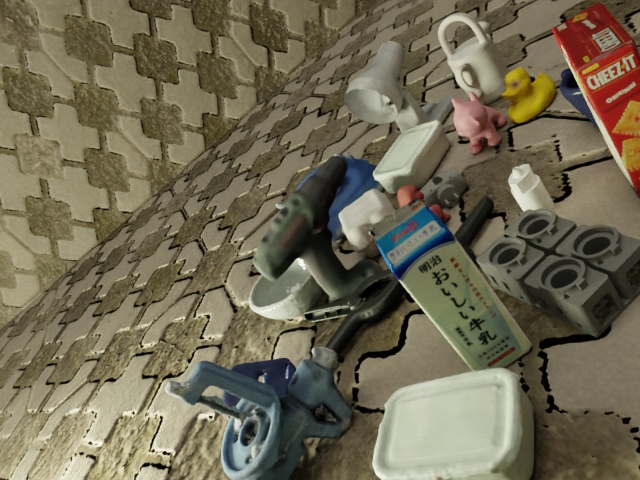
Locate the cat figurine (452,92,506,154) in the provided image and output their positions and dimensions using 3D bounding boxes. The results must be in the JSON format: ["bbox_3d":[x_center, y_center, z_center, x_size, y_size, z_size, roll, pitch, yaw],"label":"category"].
[{"bbox_3d":[0.289,-0.230,1.071,0.067,0.118,0.128,-20,31,37],"label":"cat figurine"}]

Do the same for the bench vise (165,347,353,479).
[{"bbox_3d":[-0.079,0.204,0.737,0.121,0.220,0.208,-4,42,52],"label":"bench vise"}]

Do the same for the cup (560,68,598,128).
[{"bbox_3d":[0.428,-0.226,0.895,0.091,0.095,0.117,-39,24,3],"label":"cup"}]

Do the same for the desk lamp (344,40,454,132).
[{"bbox_3d":[0.172,-0.317,1.268,0.117,0.214,0.203,-5,42,51],"label":"desk lamp"}]

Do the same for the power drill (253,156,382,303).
[{"bbox_3d":[0.009,0.003,0.965,0.230,0.209,0.075,-44,25,-9],"label":"power drill"}]

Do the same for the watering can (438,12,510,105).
[{"bbox_3d":[0.321,-0.393,1.209,0.100,0.194,0.173,-25,29,30],"label":"watering can"}]

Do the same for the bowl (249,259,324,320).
[{"bbox_3d":[-0.046,0.090,1.060,0.167,0.075,0.167,-32,26,18],"label":"bowl"}]

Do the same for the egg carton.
[{"bbox_3d":[0.094,-0.033,1.075,0.107,0.069,0.150,-36,25,8],"label":"egg carton"}]

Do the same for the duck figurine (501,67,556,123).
[{"bbox_3d":[0.381,-0.282,1.066,0.104,0.086,0.077,-43,25,-6],"label":"duck figurine"}]

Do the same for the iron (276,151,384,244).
[{"bbox_3d":[0.028,-0.102,1.198,0.258,0.142,0.118,-47,25,-15],"label":"iron"}]

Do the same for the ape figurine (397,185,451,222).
[{"bbox_3d":[0.167,-0.056,0.982,0.076,0.092,0.077,-37,25,7],"label":"ape figurine"}]

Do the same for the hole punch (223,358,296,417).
[{"bbox_3d":[-0.082,0.226,0.861,0.101,0.091,0.108,-33,25,16],"label":"hole punch"}]
